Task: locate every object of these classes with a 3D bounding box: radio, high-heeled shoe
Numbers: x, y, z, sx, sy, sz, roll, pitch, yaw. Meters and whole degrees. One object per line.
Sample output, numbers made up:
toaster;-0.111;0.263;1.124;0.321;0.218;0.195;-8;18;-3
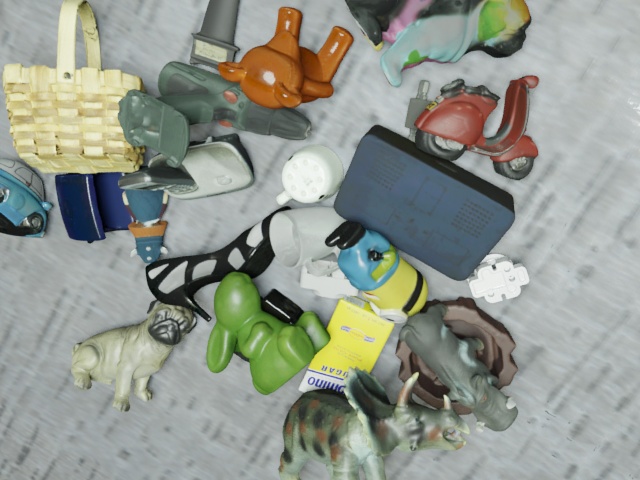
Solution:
radio;0.141;-0.051;0.756;0.230;0.073;0.131;29;117;4
high-heeled shoe;-0.162;0.013;0.843;0.145;0.086;0.248;41;92;17

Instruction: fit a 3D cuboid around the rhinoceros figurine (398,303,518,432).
rhinoceros figurine;0.190;0.172;0.729;0.073;0.112;0.190;-43;86;16

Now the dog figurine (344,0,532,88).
dog figurine;0.160;-0.298;0.688;0.219;0.108;0.191;-29;94;11

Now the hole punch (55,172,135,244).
hole punch;-0.371;-0.056;0.857;0.116;0.092;0.142;-5;106;16

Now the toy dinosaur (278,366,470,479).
toy dinosaur;0.016;0.282;0.790;0.405;0.131;0.192;-18;73;51

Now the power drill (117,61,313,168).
power drill;-0.146;-0.170;0.725;0.232;0.207;0.085;27;130;13

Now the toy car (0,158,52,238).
toy car;-0.506;-0.077;0.864;0.109;0.103;0.161;6;149;15

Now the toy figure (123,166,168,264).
toy figure;-0.274;-0.039;0.857;0.064;0.058;0.154;7;110;16

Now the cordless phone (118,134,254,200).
cordless phone;-0.186;-0.100;0.758;0.147;0.184;0.088;-9;97;13

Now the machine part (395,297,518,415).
machine part;0.204;0.173;0.814;0.179;0.056;0.179;3;105;10

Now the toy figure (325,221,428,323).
toy figure;0.086;0.044;0.748;0.089;0.082;0.180;-34;119;6

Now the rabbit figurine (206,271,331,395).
rabbit figurine;-0.092;0.128;0.783;0.159;0.121;0.170;-43;84;28

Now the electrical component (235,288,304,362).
electrical component;-0.079;0.149;0.862;0.134;0.058;0.115;35;105;1

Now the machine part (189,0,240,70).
machine part;-0.145;-0.316;0.777;0.084;0.039;0.138;19;108;14

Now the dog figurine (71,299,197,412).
dog figurine;-0.316;0.161;0.901;0.172;0.121;0.190;28;92;1

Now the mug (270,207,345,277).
mug;-0.002;-0.002;0.777;0.110;0.107;0.080;53;142;26

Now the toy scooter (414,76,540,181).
toy scooter;0.220;-0.162;0.711;0.184;0.075;0.135;13;110;-14

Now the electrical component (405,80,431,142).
electrical component;0.155;-0.175;0.758;0.063;0.021;0.094;13;105;7

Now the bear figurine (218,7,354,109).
bear figurine;-0.041;-0.235;0.693;0.120;0.196;0.131;24;105;8
